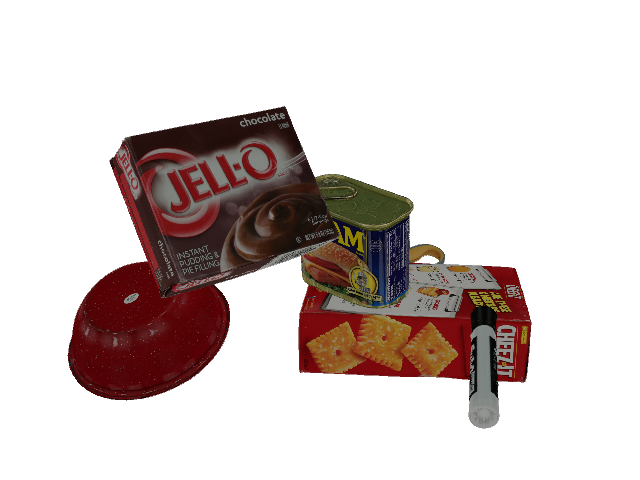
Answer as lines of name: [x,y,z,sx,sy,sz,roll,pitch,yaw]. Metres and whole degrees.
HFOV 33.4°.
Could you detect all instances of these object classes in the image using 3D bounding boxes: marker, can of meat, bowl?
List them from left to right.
bowl: [-0.169,0.071,1.002,0.162,0.055,0.162,-9,42,8]
can of meat: [0.028,0.001,0.893,0.102,0.084,0.057,22,38,37]
marker: [0.109,0.080,0.711,0.020,0.020,0.121,0,29,9]

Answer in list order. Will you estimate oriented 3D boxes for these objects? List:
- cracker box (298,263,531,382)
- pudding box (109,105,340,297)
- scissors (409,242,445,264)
cracker box: [0.092,0.078,1.060,0.214,0.072,0.164,3,17,5]
pudding box: [-0.056,-0.025,0.629,0.113,0.090,0.039,-16,-11,-35]
scissors: [0.070,0.023,1.259,0.201,0.016,0.096,-11,40,-46]
